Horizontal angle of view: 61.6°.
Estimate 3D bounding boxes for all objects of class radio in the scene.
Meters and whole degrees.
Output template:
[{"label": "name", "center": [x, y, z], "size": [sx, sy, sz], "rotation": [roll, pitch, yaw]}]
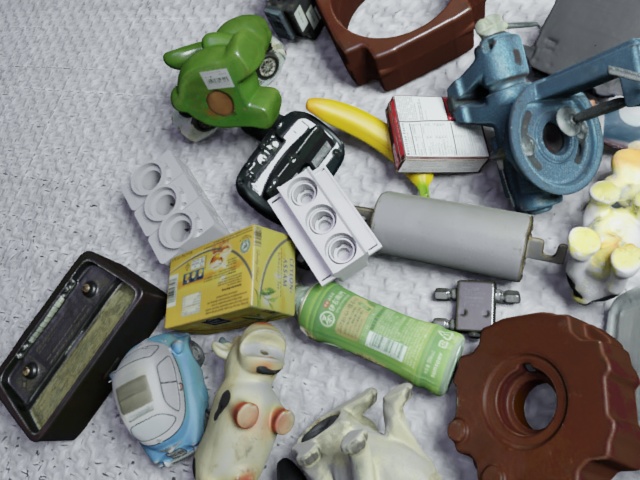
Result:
[{"label": "radio", "center": [-0.319, 0.136, 0.716], "size": [0.131, 0.073, 0.229], "rotation": [32, 83, 26]}]

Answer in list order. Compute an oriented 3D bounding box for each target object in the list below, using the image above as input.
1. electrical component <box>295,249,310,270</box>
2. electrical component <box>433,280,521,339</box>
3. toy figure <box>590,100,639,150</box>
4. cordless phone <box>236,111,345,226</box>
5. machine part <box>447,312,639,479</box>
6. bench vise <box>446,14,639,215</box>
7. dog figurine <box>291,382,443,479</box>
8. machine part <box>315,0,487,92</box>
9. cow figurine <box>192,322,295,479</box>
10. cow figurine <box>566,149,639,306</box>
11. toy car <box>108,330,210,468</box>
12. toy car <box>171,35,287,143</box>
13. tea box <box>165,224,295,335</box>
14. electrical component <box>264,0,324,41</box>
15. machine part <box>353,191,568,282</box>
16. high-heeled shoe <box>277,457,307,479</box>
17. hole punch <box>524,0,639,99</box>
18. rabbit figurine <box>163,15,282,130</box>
[{"label": "electrical component", "center": [0.000, -0.003, 0.674], "size": [0.078, 0.045, 0.102], "rotation": [26, 80, 27]}, {"label": "electrical component", "center": [0.173, 0.077, 0.596], "size": [0.094, 0.021, 0.063], "rotation": [-1, 70, 22]}, {"label": "toy figure", "center": [0.324, -0.128, 0.605], "size": [0.155, 0.057, 0.064], "rotation": [3, 33, 22]}, {"label": "cordless phone", "center": [-0.071, -0.117, 0.735], "size": [0.184, 0.088, 0.146], "rotation": [33, 83, 37]}, {"label": "machine part", "center": [0.200, 0.151, 0.494], "size": [0.179, 0.056, 0.179], "rotation": [-36, 40, 37]}, {"label": "bench vise", "center": [0.236, -0.141, 0.536], "size": [0.129, 0.241, 0.223], "rotation": [-5, 89, -22]}, {"label": "dog figurine", "center": [0.071, 0.259, 0.536], "size": [0.121, 0.172, 0.190], "rotation": [-31, 89, -30]}, {"label": "machine part", "center": [0.107, -0.319, 0.734], "size": [0.201, 0.087, 0.201], "rotation": [-25, 63, 8]}, {"label": "cow figurine", "center": [-0.086, 0.187, 0.603], "size": [0.127, 0.085, 0.194], "rotation": [15, 87, 61]}, {"label": "cow figurine", "center": [0.306, -0.014, 0.556], "size": [0.068, 0.098, 0.167], "rotation": [22, 60, 27]}, {"label": "toy car", "center": [-0.198, 0.184, 0.642], "size": [0.109, 0.102, 0.162], "rotation": [-26, 62, 10]}, {"label": "toy car", "center": [-0.136, -0.230, 0.802], "size": [0.202, 0.056, 0.074], "rotation": [-41, 57, -1]}, {"label": "tea box", "center": [-0.110, 0.053, 0.645], "size": [0.170, 0.068, 0.098], "rotation": [-16, 64, 40]}, {"label": "electrical component", "center": [-0.028, -0.362, 0.780], "size": [0.058, 0.114, 0.134], "rotation": [23, 77, 27]}, {"label": "machine part", "center": [0.147, -0.006, 0.608], "size": [0.243, 0.079, 0.079], "rotation": [12, 75, 22]}, {"label": "high-heeled shoe", "center": [0.057, 0.309, 0.524], "size": [0.145, 0.086, 0.249], "rotation": [-26, 63, -2]}, {"label": "hole punch", "center": [0.325, -0.235, 0.637], "size": [0.142, 0.092, 0.115], "rotation": [33, 112, 23]}, {"label": "rabbit figurine", "center": [-0.119, -0.227, 0.715], "size": [0.159, 0.121, 0.170], "rotation": [-9, 46, 25]}]
